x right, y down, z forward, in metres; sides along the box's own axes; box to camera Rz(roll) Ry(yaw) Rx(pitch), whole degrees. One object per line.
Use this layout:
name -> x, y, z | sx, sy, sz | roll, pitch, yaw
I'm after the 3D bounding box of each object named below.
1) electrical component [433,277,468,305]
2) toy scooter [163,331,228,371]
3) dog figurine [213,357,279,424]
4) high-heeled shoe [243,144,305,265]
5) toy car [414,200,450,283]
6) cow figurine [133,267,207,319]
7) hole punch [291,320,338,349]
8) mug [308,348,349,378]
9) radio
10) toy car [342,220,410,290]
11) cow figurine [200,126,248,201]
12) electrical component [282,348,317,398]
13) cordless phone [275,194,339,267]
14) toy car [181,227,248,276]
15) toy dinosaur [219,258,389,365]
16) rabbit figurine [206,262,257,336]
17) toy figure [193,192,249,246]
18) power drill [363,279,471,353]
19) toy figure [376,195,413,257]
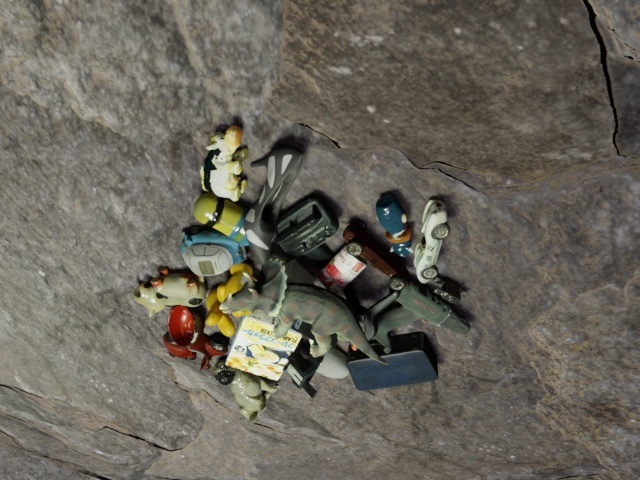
electrical component -> 0.307, 0.121, 1.259 | 0.094, 0.063, 0.021 | 26, 128, -13
toy scooter -> -0.354, 0.313, 1.521 | 0.184, 0.075, 0.135 | 12, 129, -6
dog figurine -> -0.243, 0.439, 1.601 | 0.190, 0.121, 0.172 | 34, 124, 0
high-heeled shoe -> -0.083, -0.071, 1.117 | 0.145, 0.086, 0.248 | 0, 99, 34
toy car -> 0.240, 0.006, 1.171 | 0.056, 0.073, 0.201 | 6, 129, 0
cow figurine -> -0.386, 0.137, 1.380 | 0.195, 0.085, 0.127 | -2, 122, 10
hole punch -> -0.001, 0.205, 1.363 | 0.142, 0.116, 0.092 | 31, 162, -12
mug -> 0.024, 0.345, 1.480 | 0.107, 0.081, 0.109 | 28, 125, -23
radio -> 0.191, 0.326, 1.442 | 0.230, 0.073, 0.131 | -15, 124, 18
toy car -> 0.128, 0.038, 1.208 | 0.202, 0.089, 0.053 | 40, 122, -23
cow figurine -> -0.203, -0.166, 1.115 | 0.098, 0.068, 0.167 | 12, 129, 7
electrical component -> -0.041, 0.356, 1.423 | 0.119, 0.048, 0.074 | 41, 136, 21
cordless phone -> -0.002, -0.004, 1.214 | 0.146, 0.089, 0.184 | -33, 130, 23
toy car -> -0.258, 0.038, 1.263 | 0.162, 0.103, 0.109 | 2, 130, 10
toy dinosaur -> -0.011, 0.160, 1.206 | 0.405, 0.131, 0.192 | 17, 142, 0
rabbit figurine -> -0.220, 0.155, 1.338 | 0.173, 0.162, 0.121 | -14, 140, 41
toy figure -> -0.193, -0.043, 1.193 | 0.180, 0.089, 0.082 | 33, 89, -12
power drill -> 0.226, 0.202, 1.330 | 0.232, 0.086, 0.207 | 40, 128, -20
toy figure -> 0.167, -0.027, 1.167 | 0.058, 0.064, 0.154 | -39, 128, -13
